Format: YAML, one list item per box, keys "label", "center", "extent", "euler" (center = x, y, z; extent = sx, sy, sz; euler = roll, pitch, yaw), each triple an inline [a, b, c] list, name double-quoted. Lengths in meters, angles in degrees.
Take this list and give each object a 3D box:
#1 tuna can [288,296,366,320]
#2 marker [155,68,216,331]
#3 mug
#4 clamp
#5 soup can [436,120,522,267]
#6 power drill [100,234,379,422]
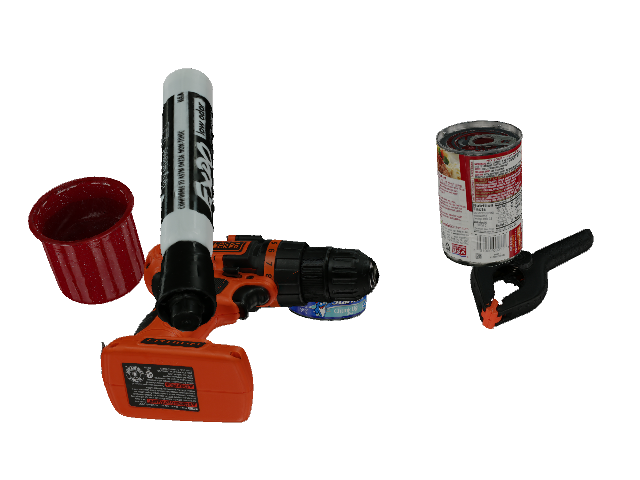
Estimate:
- label: "tuna can"
  center: [0.007, 0.055, 1.127]
  extent: [0.086, 0.034, 0.086]
  euler: [2, 17, -1]
- label: "marker"
  center: [-0.045, -0.017, 0.364]
  extent: [0.020, 0.020, 0.121]
  euler: [0, 44, -7]
- label: "mug"
  center: [-0.205, -0.005, 0.963]
  extent: [0.093, 0.081, 0.117]
  euler: [-9, 41, -1]
- label: "clamp"
  center: [0.199, 0.020, 1.122]
  extent: [0.120, 0.039, 0.171]
  euler: [25, 48, 27]
- label: "soup can"
  center: [0.130, -0.038, 0.866]
  extent: [0.068, 0.102, 0.068]
  euler: [-5, 26, 2]
- label: "power drill"
  center: [-0.061, 0.056, 0.765]
  extent: [0.184, 0.057, 0.187]
  euler: [-1, 25, 14]
